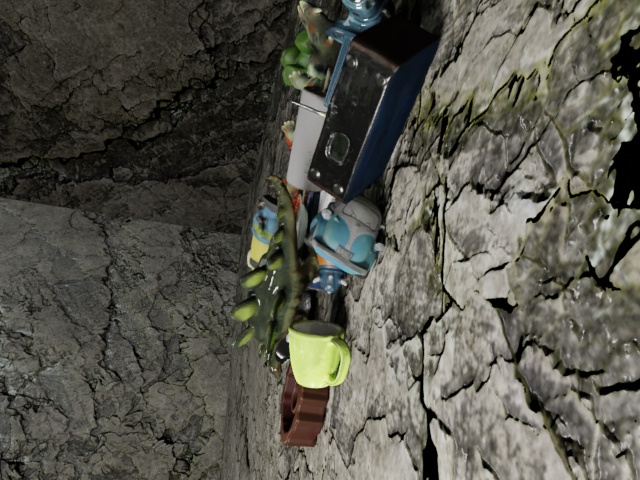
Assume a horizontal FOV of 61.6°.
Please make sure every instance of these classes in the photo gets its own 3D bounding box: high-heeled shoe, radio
[{"bbox_3d":[-0.057,0.197,1.229,0.248,0.086,0.145,-57,-10,22],"label":"high-heeled shoe"},{"bbox_3d":[0.065,-0.165,0.714,0.131,0.073,0.229,-41,-22,-43],"label":"radio"}]

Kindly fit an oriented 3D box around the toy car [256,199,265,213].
[{"bbox_3d":[-0.118,-0.016,1.412,0.202,0.053,0.089,55,165,11],"label":"toy car"}]

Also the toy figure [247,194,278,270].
[{"bbox_3d":[-0.098,0.001,1.072,0.089,0.082,0.180,-113,33,-54],"label":"toy figure"}]

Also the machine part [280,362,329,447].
[{"bbox_3d":[-0.029,0.289,0.995,0.179,0.056,0.179,-169,90,-78],"label":"machine part"}]

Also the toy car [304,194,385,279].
[{"bbox_3d":[0.046,-0.018,0.801,0.103,0.109,0.162,-55,7,13],"label":"toy car"}]

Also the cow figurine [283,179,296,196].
[{"bbox_3d":[-0.071,-0.094,1.397,0.194,0.085,0.127,110,162,-53],"label":"cow figurine"}]

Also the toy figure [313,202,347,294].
[{"bbox_3d":[0.028,0.013,0.915,0.064,0.057,0.154,10,94,35],"label":"toy figure"}]

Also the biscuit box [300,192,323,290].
[{"bbox_3d":[-0.002,-0.003,1.063,0.059,0.063,0.202,162,116,-78],"label":"biscuit box"}]

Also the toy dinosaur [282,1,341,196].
[{"bbox_3d":[0.019,-0.233,1.025,0.192,0.131,0.404,-141,48,-58],"label":"toy dinosaur"}]

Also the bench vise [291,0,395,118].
[{"bbox_3d":[0.056,-0.288,0.797,0.224,0.129,0.240,-66,-1,-77],"label":"bench vise"}]

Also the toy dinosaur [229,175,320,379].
[{"bbox_3d":[-0.071,0.078,0.912,0.198,0.105,0.470,-57,-24,-55],"label":"toy dinosaur"}]

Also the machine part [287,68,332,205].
[{"bbox_3d":[-0.008,-0.174,0.932,0.079,0.079,0.243,-104,25,-62],"label":"machine part"}]

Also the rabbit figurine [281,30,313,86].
[{"bbox_3d":[-0.019,-0.409,1.228,0.170,0.159,0.121,42,123,53],"label":"rabbit figurine"}]
